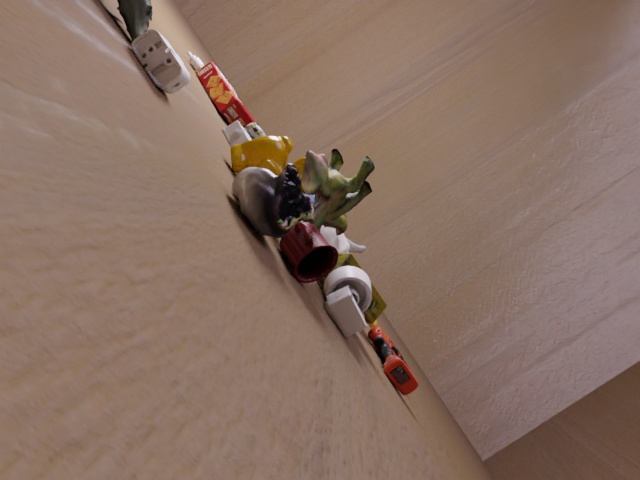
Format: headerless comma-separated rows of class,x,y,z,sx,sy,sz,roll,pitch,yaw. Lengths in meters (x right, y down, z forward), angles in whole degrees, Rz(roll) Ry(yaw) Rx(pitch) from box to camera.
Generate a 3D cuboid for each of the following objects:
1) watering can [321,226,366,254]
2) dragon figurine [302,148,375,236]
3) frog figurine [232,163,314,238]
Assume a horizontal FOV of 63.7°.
watering can,0.024,-0.004,1.414,0.224,0.103,0.351,58,23,0
dragon figurine,0.003,-0.056,1.121,0.123,0.247,0.400,30,-31,20
frog figurine,-0.104,-0.072,0.894,0.160,0.124,0.135,11,-20,39
